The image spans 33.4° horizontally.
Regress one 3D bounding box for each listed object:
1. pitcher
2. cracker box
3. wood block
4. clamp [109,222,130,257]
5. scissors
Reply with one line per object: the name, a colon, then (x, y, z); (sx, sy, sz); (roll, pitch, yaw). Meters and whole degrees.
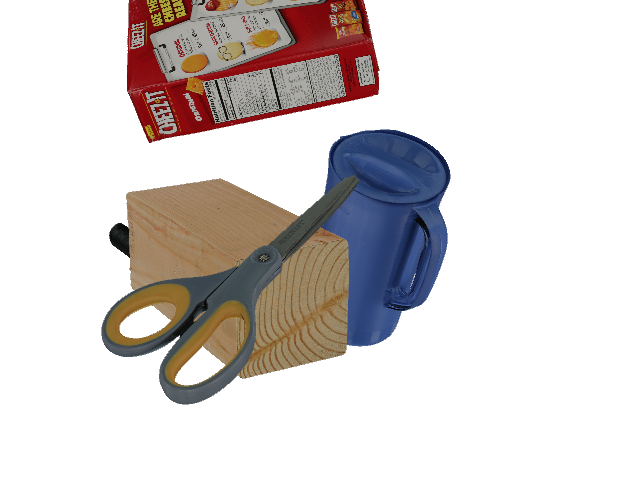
pitcher: (0.063, 0.010, 1.209); (0.145, 0.243, 0.149); (14, 40, 4)
cracker box: (-0.063, -0.181, 0.969); (0.214, 0.164, 0.072); (-12, -44, 3)
wood block: (-0.070, 0.021, 0.825); (0.090, 0.090, 0.206); (-10, 20, -29)
clamp: (-0.136, 0.021, 1.051); (0.120, 0.039, 0.172); (-14, 33, -14)
scissors: (-0.053, 0.015, 0.625); (0.096, 0.016, 0.201); (11, 43, 17)
